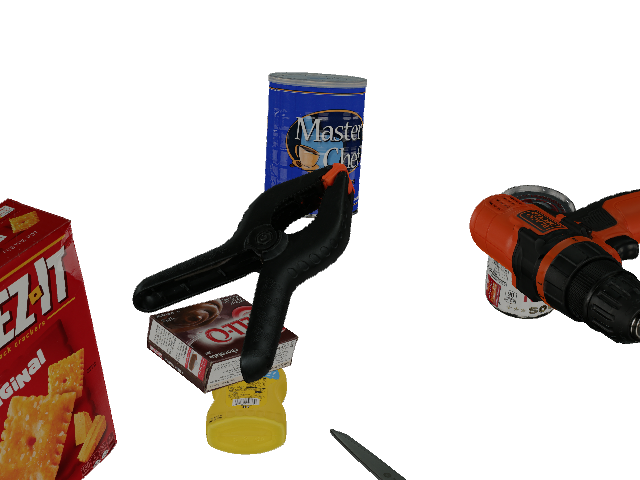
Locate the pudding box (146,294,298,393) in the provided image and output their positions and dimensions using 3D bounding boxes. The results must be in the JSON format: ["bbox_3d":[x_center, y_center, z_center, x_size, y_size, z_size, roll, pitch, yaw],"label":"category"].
[{"bbox_3d":[-0.092,0.094,0.996,0.090,0.039,0.113,30,30,36],"label":"pudding box"}]

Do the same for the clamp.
[{"bbox_3d":[-0.045,0.010,0.726,0.120,0.171,0.039,23,-32,25],"label":"clamp"}]

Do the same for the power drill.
[{"bbox_3d":[0.223,0.002,0.741,0.187,0.057,0.185,-12,29,-21],"label":"power drill"}]

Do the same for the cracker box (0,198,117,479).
[{"bbox_3d":[-0.229,0.105,0.742,0.072,0.214,0.164,16,37,27],"label":"cracker box"}]

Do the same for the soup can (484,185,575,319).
[{"bbox_3d":[0.186,0.011,0.957,0.068,0.102,0.068,1,35,-1],"label":"soup can"}]

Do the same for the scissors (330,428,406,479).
[{"bbox_3d":[0.086,0.145,0.536,0.096,0.016,0.202,-2,24,-23],"label":"scissors"}]

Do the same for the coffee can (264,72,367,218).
[{"bbox_3d":[-0.007,-0.102,1.120,0.103,0.140,0.103,3,13,-1],"label":"coffee can"}]

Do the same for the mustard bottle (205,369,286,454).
[{"bbox_3d":[-0.091,0.191,1.348,0.096,0.058,0.191,-2,26,0],"label":"mustard bottle"}]
